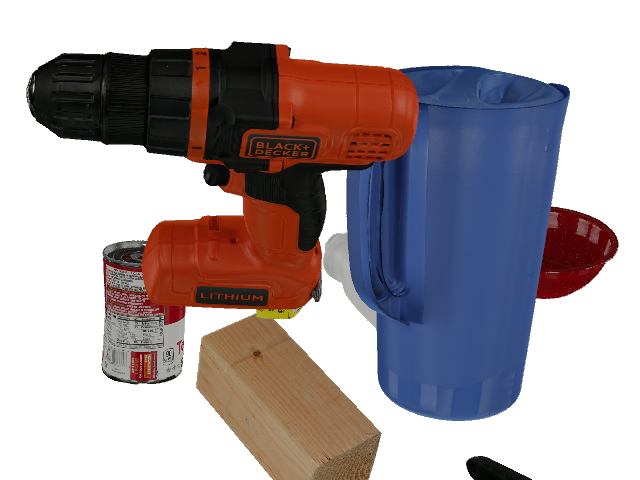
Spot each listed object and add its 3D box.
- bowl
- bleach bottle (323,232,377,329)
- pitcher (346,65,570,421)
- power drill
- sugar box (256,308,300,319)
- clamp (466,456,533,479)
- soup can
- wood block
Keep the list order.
[{"bbox_3d":[0.243,0.018,1.177,0.162,0.055,0.162,-1,28,0],"label":"bowl"},{"bbox_3d":[0.065,0.041,0.993,0.102,0.068,0.251,-13,21,-23],"label":"bleach bottle"},{"bbox_3d":[0.091,0.004,0.757,0.149,0.243,0.145,2,20,1],"label":"pitcher"},{"bbox_3d":[-0.055,-0.029,0.563,0.184,0.057,0.188,4,-30,-8],"label":"power drill"},{"bbox_3d":[-0.039,-0.012,1.143,0.048,0.176,0.093,2,14,13],"label":"sugar box"},{"bbox_3d":[0.200,0.240,0.848,0.210,0.036,0.164,0,33,24],"label":"clamp"},{"bbox_3d":[-0.143,0.058,0.865,0.068,0.102,0.068,4,15,-1],"label":"soup can"},{"bbox_3d":[-0.039,0.183,1.156,0.090,0.090,0.206,-22,50,-32],"label":"wood block"}]
